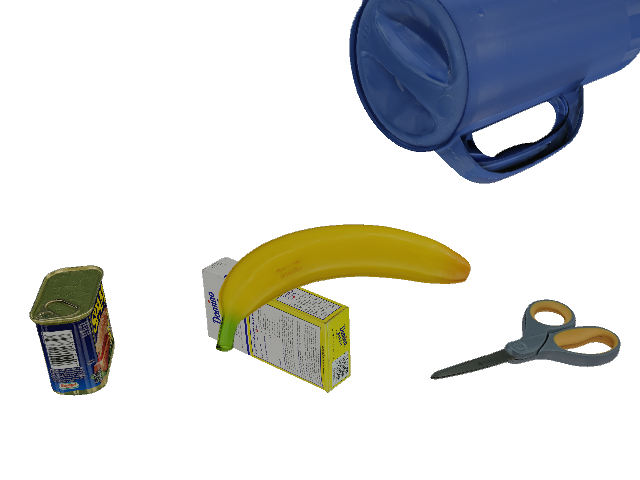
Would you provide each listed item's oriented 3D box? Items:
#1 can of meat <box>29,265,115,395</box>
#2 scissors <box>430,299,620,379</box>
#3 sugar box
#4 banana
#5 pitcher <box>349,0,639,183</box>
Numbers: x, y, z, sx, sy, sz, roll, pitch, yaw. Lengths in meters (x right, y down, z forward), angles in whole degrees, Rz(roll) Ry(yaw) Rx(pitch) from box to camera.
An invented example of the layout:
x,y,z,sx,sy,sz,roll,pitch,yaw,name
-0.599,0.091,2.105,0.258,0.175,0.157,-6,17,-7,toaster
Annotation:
x,y,z,sx,sy,sz,roll,pitch,yaw,name
-0.228,0.084,0.998,0.057,0.084,0.102,-6,26,0,can of meat
0.166,0.085,0.925,0.201,0.016,0.096,-1,31,-22,scissors
-0.048,0.088,1.152,0.176,0.093,0.048,23,38,35,sugar box
0.008,0.022,0.745,0.197,0.069,0.037,-16,-14,-20,banana
0.157,-0.154,0.867,0.242,0.149,0.145,-20,37,-33,pitcher
